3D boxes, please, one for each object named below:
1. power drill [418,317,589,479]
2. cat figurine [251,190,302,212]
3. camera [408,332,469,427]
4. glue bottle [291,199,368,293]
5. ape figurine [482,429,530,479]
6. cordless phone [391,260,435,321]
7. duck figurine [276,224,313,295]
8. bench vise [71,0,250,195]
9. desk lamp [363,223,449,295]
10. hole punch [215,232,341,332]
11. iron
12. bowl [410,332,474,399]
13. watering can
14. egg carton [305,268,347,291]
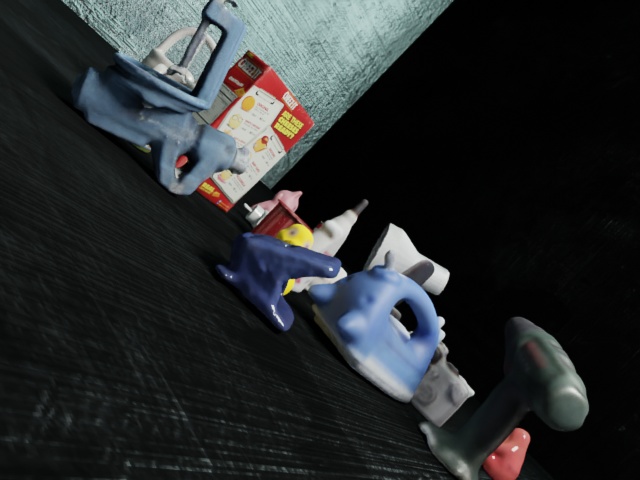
[{"bbox_3d":[0.226,0.198,0.718,0.076,0.208,0.229,44,2,-8],"label":"power drill"},{"bbox_3d":[-0.095,-0.082,1.356,0.067,0.117,0.128,45,2,12],"label":"cat figurine"},{"bbox_3d":[0.174,0.212,0.928,0.143,0.100,0.137,45,2,16],"label":"camera"},{"bbox_3d":[0.008,0.003,0.839,0.037,0.173,0.078,45,2,18],"label":"glue bottle"},{"bbox_3d":[0.305,0.347,0.936,0.078,0.092,0.076,44,2,-16],"label":"ape figurine"},{"bbox_3d":[0.108,0.087,0.957,0.094,0.185,0.148,45,2,25],"label":"cordless phone"},{"bbox_3d":[-0.045,0.017,0.738,0.077,0.086,0.104,44,2,-6],"label":"duck figurine"},{"bbox_3d":[-0.153,-0.181,0.698,0.121,0.219,0.208,46,2,43],"label":"bench vise"},{"bbox_3d":[0.154,0.101,1.211,0.203,0.213,0.118,44,2,-1],"label":"desk lamp"},{"bbox_3d":[-0.040,0.026,0.579,0.101,0.091,0.108,44,2,-1],"label":"hole punch"},{"bbox_3d":[0.104,0.122,0.777,0.259,0.141,0.118,43,2,-40],"label":"iron"},{"bbox_3d":[0.213,0.260,1.109,0.167,0.074,0.167,44,2,-1],"label":"bowl"},{"bbox_3d":[-0.253,-0.272,0.961,0.101,0.194,0.172,43,2,-29],"label":"watering can"},{"bbox_3d":[-0.017,0.042,1.032,0.150,0.069,0.108,46,2,40],"label":"egg carton"}]
